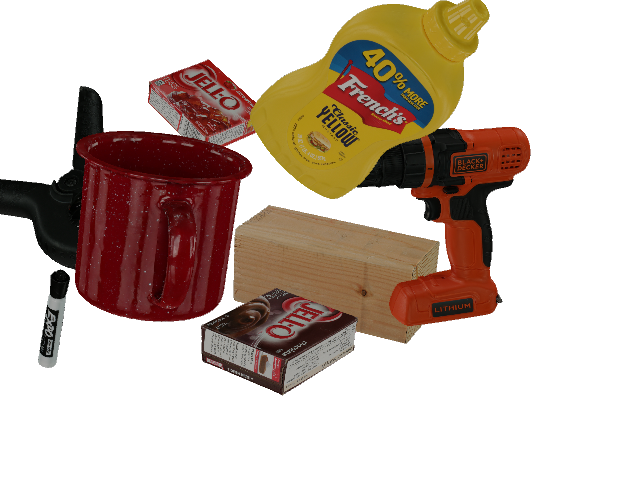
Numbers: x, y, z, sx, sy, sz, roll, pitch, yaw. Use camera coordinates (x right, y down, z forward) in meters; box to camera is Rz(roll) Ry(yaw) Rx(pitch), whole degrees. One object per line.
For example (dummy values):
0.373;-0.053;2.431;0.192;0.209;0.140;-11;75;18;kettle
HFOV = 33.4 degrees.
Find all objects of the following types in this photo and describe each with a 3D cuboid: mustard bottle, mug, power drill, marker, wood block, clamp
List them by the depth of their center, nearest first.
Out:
-0.084;-0.004;0.565;0.093;0.081;0.117;2;19;-22;mug
0.042;-0.108;0.744;0.192;0.096;0.058;-34;16;40;mustard bottle
-0.186;-0.041;0.833;0.210;0.036;0.164;31;58;28;clamp
0.105;-0.014;1.008;0.184;0.188;0.057;-6;26;-12;power drill
-0.268;0.079;1.074;0.020;0.121;0.020;12;34;-9;marker
0.016;0.035;1.174;0.206;0.091;0.090;13;25;21;wood block

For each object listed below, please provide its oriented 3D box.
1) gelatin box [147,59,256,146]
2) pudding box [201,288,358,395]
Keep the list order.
-0.109;-0.128;1.011;0.073;0.030;0.089;-28;62;-35;gelatin box
-0.035;0.084;0.919;0.090;0.039;0.113;17;26;30;pudding box
